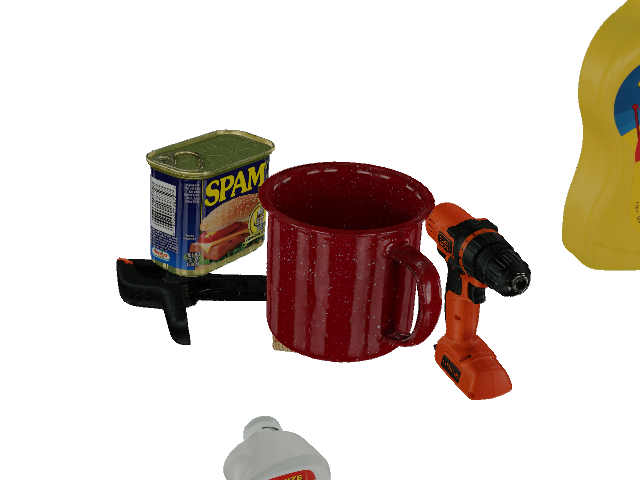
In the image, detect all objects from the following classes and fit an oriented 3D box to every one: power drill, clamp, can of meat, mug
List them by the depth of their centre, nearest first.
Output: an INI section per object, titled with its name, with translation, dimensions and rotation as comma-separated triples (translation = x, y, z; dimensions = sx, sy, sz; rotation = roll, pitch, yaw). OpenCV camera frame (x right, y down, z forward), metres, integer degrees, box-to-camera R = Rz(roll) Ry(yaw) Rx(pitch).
[mug]
translation = 0.020, 0.016, 0.570
dimensions = 0.093, 0.081, 0.117
rotation = -20, 34, -38
[can of meat]
translation = -0.083, -0.029, 0.804
dimensions = 0.058, 0.084, 0.101
rotation = 20, 28, 31
[clamp]
translation = -0.146, 0.054, 1.086
dimensions = 0.210, 0.036, 0.164
rotation = 11, 21, 35
[power drill]
translation = 0.167, 0.069, 1.122
dimensions = 0.057, 0.188, 0.184
rotation = -9, 25, -14

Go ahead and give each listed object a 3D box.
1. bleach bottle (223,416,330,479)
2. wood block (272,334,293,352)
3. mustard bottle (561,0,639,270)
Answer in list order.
[bleach bottle]
translation = -0.029, 0.211, 0.720
dimensions = 0.102, 0.068, 0.251
rotation = -9, 32, -8
[wood block]
translation = 0.005, 0.049, 1.274
dimensions = 0.091, 0.090, 0.206
rotation = 5, 23, 5
[mustard bottle]
translation = 0.194, -0.079, 0.611
dimensions = 0.096, 0.192, 0.058
rotation = -8, 29, -13
